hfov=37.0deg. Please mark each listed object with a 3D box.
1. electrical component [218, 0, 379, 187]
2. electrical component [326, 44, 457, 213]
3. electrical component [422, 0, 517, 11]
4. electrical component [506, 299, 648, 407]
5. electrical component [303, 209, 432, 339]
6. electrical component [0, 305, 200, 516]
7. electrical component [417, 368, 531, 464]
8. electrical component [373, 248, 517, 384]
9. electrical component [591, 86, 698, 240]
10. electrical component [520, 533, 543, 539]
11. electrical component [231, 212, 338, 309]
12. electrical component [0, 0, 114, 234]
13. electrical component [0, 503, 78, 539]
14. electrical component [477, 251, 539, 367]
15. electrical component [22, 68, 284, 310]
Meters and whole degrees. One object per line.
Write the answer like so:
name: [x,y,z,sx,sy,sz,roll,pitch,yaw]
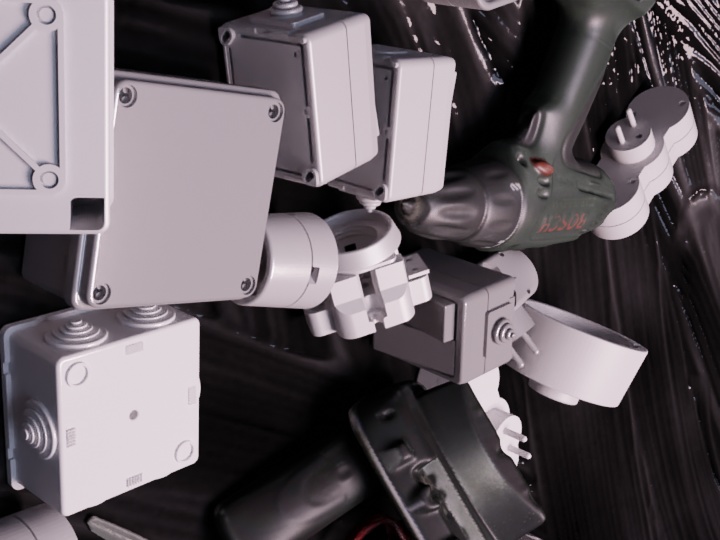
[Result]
electrical component: [-0.030,-0.102,0.572,0.061,0.062,0.096,-32,128,-43]
electrical component: [0.015,-0.082,0.635,0.061,0.062,0.096,-15,116,-45]
electrical component: [0.061,-0.207,0.638,0.054,0.059,0.095,-29,125,-39]
electrical component: [0.160,0.069,0.834,0.108,0.108,0.060,12,102,-51]
electrical component: [0.000,0.000,0.649,0.078,0.058,0.057,-18,121,-7]
electrical component: [-0.127,0.065,0.540,0.100,0.048,0.099,-17,117,-45]
electrical component: [0.095,0.119,0.801,0.052,0.074,0.138,-44,134,-29]
electrical component: [0.057,0.031,0.702,0.061,0.096,0.061,-20,119,-41]
electrical component: [0.222,-0.099,0.876,0.138,0.052,0.073,-54,138,-18]
electrical component: [0.108,0.257,0.883,0.150,0.062,0.089,29,83,-51]
electrical component: [-0.048,-0.005,0.600,0.047,0.055,0.055,0,105,-46]
electrical component: [-0.150,-0.071,0.413,0.109,0.056,0.108,0,109,-13]
electrical component: [-0.157,0.183,0.550,0.074,0.052,0.138,-13,115,-46]
electrical component: [0.099,0.033,0.775,0.077,0.043,0.079,-33,86,-37]
electrical component: [-0.099,-0.041,0.523,0.109,0.056,0.108,-3,107,-49]
